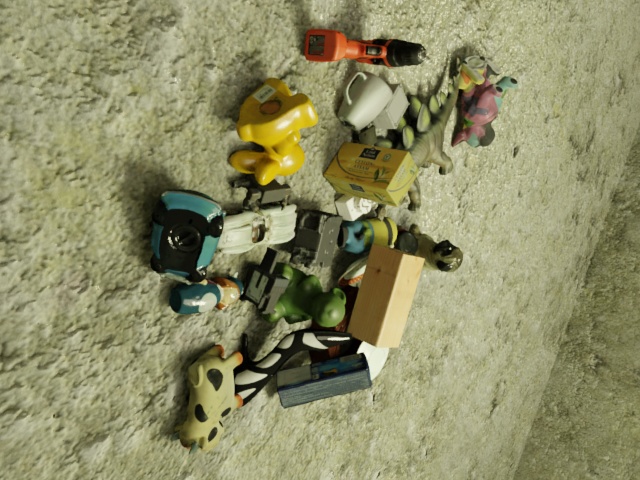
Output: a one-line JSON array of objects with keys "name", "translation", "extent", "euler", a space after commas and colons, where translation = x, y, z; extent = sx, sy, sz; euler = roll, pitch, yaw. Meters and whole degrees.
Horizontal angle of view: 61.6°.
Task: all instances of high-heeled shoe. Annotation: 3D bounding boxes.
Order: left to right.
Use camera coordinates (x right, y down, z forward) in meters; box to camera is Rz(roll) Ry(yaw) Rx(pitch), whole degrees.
[{"name": "high-heeled shoe", "translation": [-0.057, 0.251, 1.061], "extent": [0.086, 0.249, 0.145], "euler": [54, 33, -84]}]

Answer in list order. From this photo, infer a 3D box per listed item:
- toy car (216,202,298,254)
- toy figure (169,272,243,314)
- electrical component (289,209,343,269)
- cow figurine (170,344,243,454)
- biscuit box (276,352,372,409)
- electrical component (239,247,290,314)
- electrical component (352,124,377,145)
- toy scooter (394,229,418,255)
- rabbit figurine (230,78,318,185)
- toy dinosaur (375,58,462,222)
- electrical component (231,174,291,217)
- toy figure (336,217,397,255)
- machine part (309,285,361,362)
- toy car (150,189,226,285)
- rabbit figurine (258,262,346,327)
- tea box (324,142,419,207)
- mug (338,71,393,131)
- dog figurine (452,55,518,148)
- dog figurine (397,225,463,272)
[{"name": "toy car", "translation": [-0.115, -0.024, 0.995], "extent": [0.201, 0.056, 0.073], "euler": [-14, 114, -44]}, {"name": "toy figure", "translation": [-0.193, 0.098, 0.957], "extent": [0.154, 0.058, 0.064], "euler": [-7, 147, -48]}, {"name": "electrical component", "translation": [-0.002, -0.003, 1.101], "extent": [0.134, 0.058, 0.114], "euler": [-6, 112, -68]}, {"name": "cow figurine", "translation": [-0.209, 0.304, 0.992], "extent": [0.127, 0.086, 0.194], "euler": [-19, 120, -49]}, {"name": "biscuit box", "translation": [0.009, 0.303, 1.165], "extent": [0.203, 0.059, 0.062], "euler": [-12, 120, -1]}, {"name": "electrical component", "translation": [-0.102, 0.073, 1.021], "extent": [0.047, 0.075, 0.119], "euler": [13, 98, -59]}, {"name": "electrical component", "translation": [0.097, -0.223, 1.182], "extent": [0.063, 0.021, 0.093], "euler": [-35, 128, -34]}, {"name": "toy scooter", "translation": [0.173, 0.066, 1.314], "extent": [0.075, 0.135, 0.184], "euler": [16, 72, -22]}, {"name": "rabbit figurine", "translation": [-0.074, -0.169, 0.950], "extent": [0.162, 0.122, 0.173], "euler": [-52, 155, -17]}, {"name": "toy dinosaur", "translation": [0.242, -0.234, 1.280], "extent": [0.471, 0.105, 0.198], "euler": [-55, 134, -24]}, {"name": "electrical component", "translation": [-0.103, -0.084, 0.976], "extent": [0.102, 0.078, 0.045], "euler": [-21, 139, -48]}, {"name": "toy figure", "translation": [0.104, -0.012, 1.219], "extent": [0.180, 0.082, 0.089], "euler": [4, 117, -41]}, {"name": "machine part", "translation": [0.070, 0.227, 1.270], "extent": [0.201, 0.087, 0.200], "euler": [-34, 128, -33]}, {"name": "toy car", "translation": [-0.208, -0.015, 0.858], "extent": [0.103, 0.109, 0.161], "euler": [-88, -168, -63]}, {"name": "rabbit figurine", "translation": [-0.016, 0.133, 1.074], "extent": [0.159, 0.170, 0.121], "euler": [24, 87, -49]}, {"name": "tea box", "translation": [0.104, -0.138, 1.108], "extent": [0.068, 0.170, 0.098], "euler": [47, 67, -45]}, {"name": "mug", "translation": [0.083, -0.284, 1.101], "extent": [0.107, 0.081, 0.109], "euler": [-56, 143, -3]}, {"name": "dog figurine", "translation": [0.403, -0.349, 1.421], "extent": [0.108, 0.192, 0.219], "euler": [-37, 163, -37]}, {"name": "dog figurine", "translation": [0.294, 0.040, 1.368], "extent": [0.172, 0.191, 0.121], "euler": [-6, 108, -48]}]
